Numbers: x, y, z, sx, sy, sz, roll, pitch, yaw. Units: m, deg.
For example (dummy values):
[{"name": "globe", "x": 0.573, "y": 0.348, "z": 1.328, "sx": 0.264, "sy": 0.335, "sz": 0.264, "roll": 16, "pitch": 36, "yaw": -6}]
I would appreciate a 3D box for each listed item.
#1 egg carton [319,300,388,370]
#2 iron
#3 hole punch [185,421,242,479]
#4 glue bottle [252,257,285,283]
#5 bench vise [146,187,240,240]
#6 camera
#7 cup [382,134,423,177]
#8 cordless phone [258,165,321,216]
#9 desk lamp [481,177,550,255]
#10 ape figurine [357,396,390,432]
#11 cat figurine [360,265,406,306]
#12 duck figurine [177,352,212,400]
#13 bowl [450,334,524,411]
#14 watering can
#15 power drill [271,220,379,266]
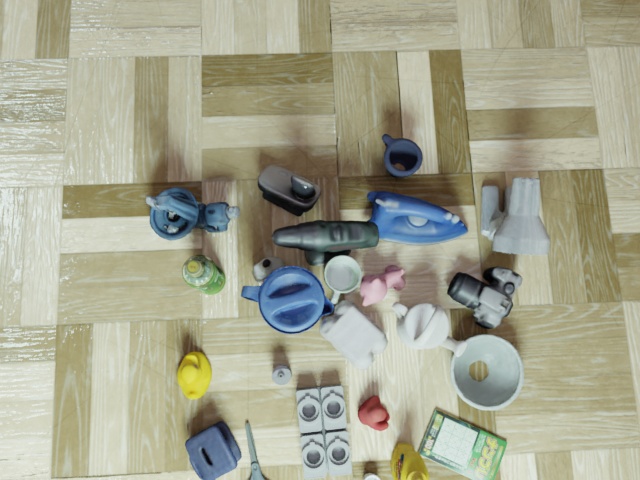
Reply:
[{"name": "egg carton", "x": 0.078, "y": 0.215, "z": 1.305, "sx": 0.150, "sy": 0.069, "sz": 0.107, "roll": 42, "pitch": 81, "yaw": 6}, {"name": "iron", "x": 0.234, "y": -0.055, "z": 1.325, "sx": 0.258, "sy": 0.141, "sz": 0.119, "roll": 9, "pitch": 79, "yaw": 0}, {"name": "hole punch", "x": -0.233, "y": 0.463, "z": 1.237, "sx": 0.101, "sy": 0.091, "sz": 0.108, "roll": -31, "pitch": 82, "yaw": -7}, {"name": "glue bottle", "x": -0.116, "y": 0.062, "z": 1.275, "sx": 0.078, "sy": 0.173, "sz": 0.037, "roll": -24, "pitch": 81, "yaw": -6}, {"name": "bench vise", "x": -0.292, "y": -0.075, "z": 1.272, "sx": 0.207, "sy": 0.220, "sz": 0.121, "roll": -20, "pitch": 80, "yaw": -5}, {"name": "camera", "x": 0.375, "y": 0.115, "z": 1.318, "sx": 0.137, "sy": 0.101, "sz": 0.143, "roll": 29, "pitch": 80, "yaw": 4}, {"name": "cup", "x": 0.184, "y": -0.196, "z": 1.374, "sx": 0.092, "sy": 0.095, "sz": 0.117, "roll": -39, "pitch": 83, "yaw": -8}, {"name": "cordless phone", "x": -0.072, "y": -0.132, "z": 1.307, "sx": 0.147, "sy": 0.185, "sz": 0.094, "roll": 24, "pitch": 79, "yaw": 3}, {"name": "desk lamp", "x": 0.437, "y": -0.050, "z": 1.294, "sx": 0.118, "sy": 0.213, "sz": 0.203, "roll": 2, "pitch": 79, "yaw": -1}, {"name": "ape figurine", "x": 0.123, "y": 0.384, "z": 1.263, "sx": 0.076, "sy": 0.092, "sz": 0.078, "roll": 2, "pitch": 79, "yaw": -1}, {"name": "cat figurine", "x": 0.139, "y": 0.101, "z": 1.304, "sx": 0.128, "sy": 0.118, "sz": 0.067, "roll": -29, "pitch": 81, "yaw": -7}, {"name": "duck figurine", "x": -0.283, "y": 0.301, "z": 1.269, "sx": 0.077, "sy": 0.086, "sz": 0.104, "roll": -1, "pitch": 79, "yaw": -2}, {"name": "bowl", "x": 0.368, "y": 0.298, "z": 1.296, "sx": 0.167, "sy": 0.075, "sz": 0.167, "roll": 0, "pitch": 79, "yaw": -2}, {"name": "watering can", "x": 0.238, "y": 0.190, "z": 1.252, "sx": 0.173, "sy": 0.194, "sz": 0.101, "roll": 13, "pitch": 79, "yaw": 1}, {"name": "power drill", "x": 0.012, "y": 0.005, "z": 1.272, "sx": 0.229, "sy": 0.208, "sz": 0.075, "roll": -6, "pitch": 79, "yaw": -3}]
